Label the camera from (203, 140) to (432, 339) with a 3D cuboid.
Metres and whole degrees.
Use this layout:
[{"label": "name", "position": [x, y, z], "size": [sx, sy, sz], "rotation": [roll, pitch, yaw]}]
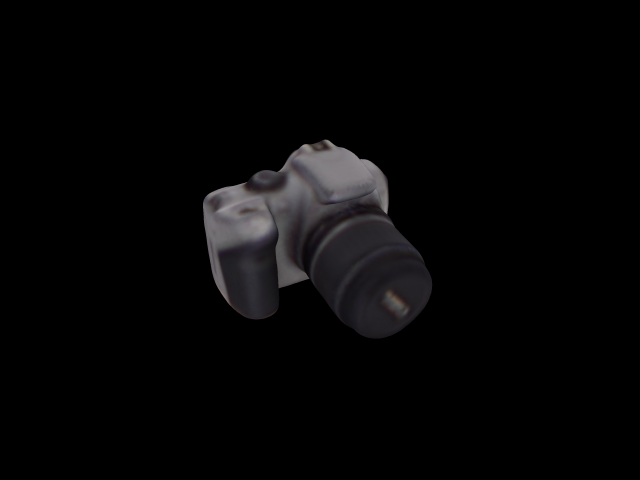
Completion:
[{"label": "camera", "position": [0.004, 0.001, 0.400], "size": [0.143, 0.101, 0.136], "rotation": [-17, 41, -21]}]
